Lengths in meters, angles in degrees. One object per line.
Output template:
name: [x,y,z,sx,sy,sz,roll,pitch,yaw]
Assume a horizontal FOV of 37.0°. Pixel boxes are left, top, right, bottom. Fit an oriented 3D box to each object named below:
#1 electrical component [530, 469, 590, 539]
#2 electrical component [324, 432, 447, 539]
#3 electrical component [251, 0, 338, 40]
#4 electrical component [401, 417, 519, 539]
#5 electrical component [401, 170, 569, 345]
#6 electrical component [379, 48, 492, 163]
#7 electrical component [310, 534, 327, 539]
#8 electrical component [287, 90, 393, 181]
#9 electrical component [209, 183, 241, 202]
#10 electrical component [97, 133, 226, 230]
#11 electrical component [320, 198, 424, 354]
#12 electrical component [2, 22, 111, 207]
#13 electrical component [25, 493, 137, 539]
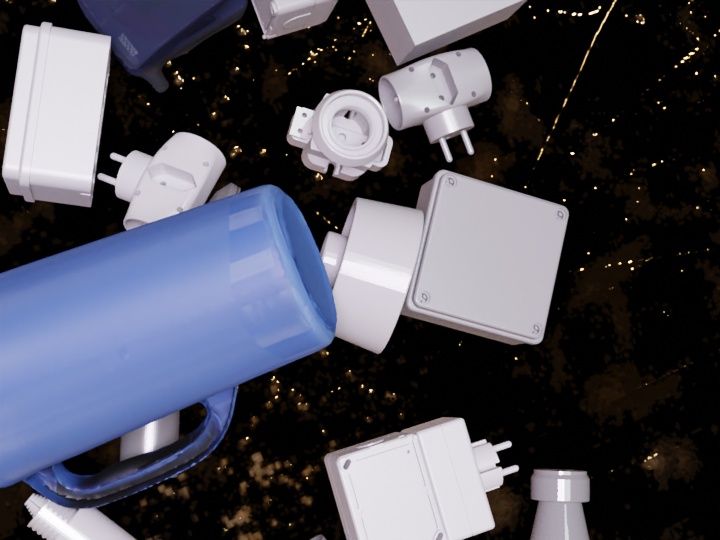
electrical component: [0.152,0.179,0.814,0.045,0.045,0.055,4,82,-13]
electrical component: [0.018,0.170,0.775,0.062,0.061,0.096,-15,87,-15]
electrical component: [-0.056,-0.233,0.807,0.061,0.062,0.096,-20,88,-15]
electrical component: [0.082,0.149,0.800,0.076,0.047,0.083,-15,87,-15]
electrical component: [0.092,-0.007,0.817,0.109,0.056,0.108,16,80,-11]
electrical component: [0.064,-0.123,0.831,0.077,0.043,0.079,-20,89,-15]
electrical component: [-0.016,0.234,0.769,0.043,0.043,0.081,-43,94,-15]
electrical component: [-0.011,-0.102,0.804,0.078,0.057,0.058,17,80,-11]
electrical component: [-0.094,-0.017,0.763,0.051,0.080,0.080,31,77,-13]
electrical component: [-0.148,-0.062,0.771,0.079,0.043,0.077,21,65,8]
electrical component: [0.000,0.000,0.771,0.060,0.108,0.108,17,80,-5]
electrical component: [-0.209,-0.105,0.746,0.057,0.078,0.113,7,82,-13]
electrical component: [-0.193,0.180,0.733,0.081,0.043,0.043,40,76,-6]
